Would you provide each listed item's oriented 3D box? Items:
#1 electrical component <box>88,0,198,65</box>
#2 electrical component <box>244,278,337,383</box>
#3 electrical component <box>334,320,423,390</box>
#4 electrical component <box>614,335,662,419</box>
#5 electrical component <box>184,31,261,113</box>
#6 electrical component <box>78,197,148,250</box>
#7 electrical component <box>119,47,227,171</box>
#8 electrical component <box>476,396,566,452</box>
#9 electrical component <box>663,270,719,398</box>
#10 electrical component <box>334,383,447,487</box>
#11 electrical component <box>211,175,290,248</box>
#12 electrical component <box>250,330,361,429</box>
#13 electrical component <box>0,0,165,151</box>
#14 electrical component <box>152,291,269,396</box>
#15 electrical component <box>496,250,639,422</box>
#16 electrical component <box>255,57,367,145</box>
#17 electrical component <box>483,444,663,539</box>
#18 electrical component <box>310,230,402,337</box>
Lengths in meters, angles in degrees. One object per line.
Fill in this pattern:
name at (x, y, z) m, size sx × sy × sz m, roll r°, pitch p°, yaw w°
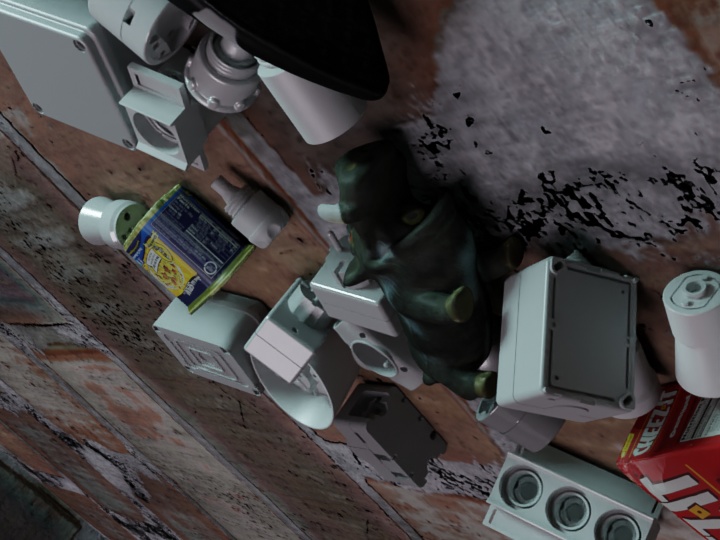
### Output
electrical component at (-0.129, -0.159, 0.646) m, size 0.047 × 0.055 × 0.055 m, roll 37°, pitch 154°, yaw 7°
electrical component at (-0.041, 0.033, 0.847) m, size 0.047 × 0.083 × 0.075 m, roll 37°, pitch 116°, yaw -1°
electrical component at (0.016, 0.057, 0.837) m, size 0.077 × 0.044 × 0.079 m, roll 39°, pitch 155°, yaw -5°
electrical component at (0.164, 0.064, 0.674) m, size 0.040 × 0.040 × 0.046 m, roll 10°, pitch 139°, yaw 42°
electrical component at (-0.077, -0.128, 0.647) m, size 0.048 × 0.048 × 0.062 m, roll 38°, pitch 147°, yaw -2°
electrical component at (-0.218, -0.041, 0.962) m, size 0.055 × 0.045 × 0.045 m, roll 10°, pitch 143°, yaw 42°
electrical component at (-0.117, -0.108, 0.705) m, size 0.042 × 0.063 × 0.081 m, roll 24°, pitch 152°, yaw 19°
electrical component at (0.118, 0.097, 0.769) m, size 0.047 × 0.055 × 0.055 m, roll 34°, pitch 154°, yaw -4°
electrical component at (0.189, 0.033, 0.589) m, size 0.044 × 0.044 × 0.065 m, roll 11°, pitch 140°, yaw 41°
electrical component at (0.025, 0.148, 0.972) m, size 0.056 × 0.050 × 0.089 m, roll -2°, pitch 135°, yaw 52°
electrical component at (-0.084, -0.046, 0.801) m, size 0.061 × 0.035 × 0.035 m, roll 41°, pitch 154°, yaw -3°
electrical component at (-0.050, 0.083, 0.940) m, size 0.099 × 0.064 × 0.099 m, roll 28°, pitch 153°, yaw 16°
electrical component at (-0.188, -0.148, 0.734) m, size 0.109 × 0.056 × 0.108 m, roll 23°, pitch 151°, yaw 26°
electrical component at (-0.128, 0.063, 1.011) m, size 0.113 × 0.057 × 0.078 m, roll 13°, pitch 145°, yaw 40°
electrical component at (0.119, 0.036, 0.628) m, size 0.062 × 0.096 × 0.061 m, roll 13°, pitch 161°, yaw -20°
electrical component at (-0.035, -0.116, 0.613) m, size 0.043 × 0.043 × 0.081 m, roll 5°, pitch 140°, yaw 48°
electrical component at (0.170, 0.191, 0.847) m, size 0.121 × 0.078 × 0.063 m, roll 22°, pitch 173°, yaw 28°
electrical component at (0.000, 0.000, 0.758) m, size 0.066 × 0.047 × 0.076 m, roll 15°, pitch 148°, yaw 38°
